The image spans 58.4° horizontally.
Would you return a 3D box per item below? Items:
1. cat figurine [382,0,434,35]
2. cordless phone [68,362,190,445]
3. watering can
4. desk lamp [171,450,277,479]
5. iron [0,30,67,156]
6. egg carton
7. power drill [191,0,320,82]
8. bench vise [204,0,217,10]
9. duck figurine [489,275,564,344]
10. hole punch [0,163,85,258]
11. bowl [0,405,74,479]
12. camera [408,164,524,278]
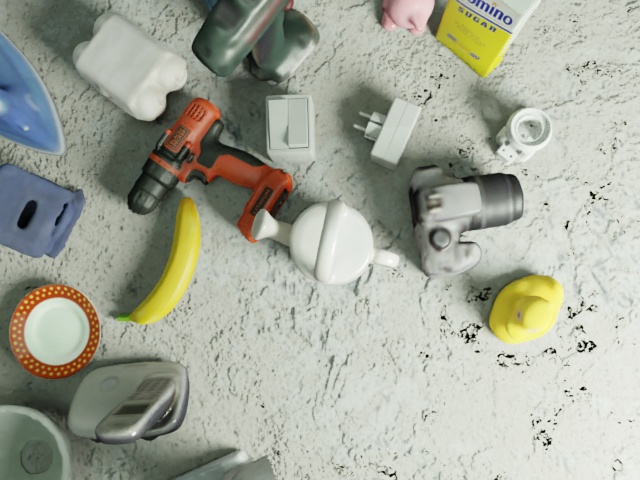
[{"bbox_3d":[0.119,-0.325,0.745,0.067,0.118,0.128,11,86,5],"label":"cat figurine"},{"bbox_3d":[-0.247,0.206,0.694,0.147,0.185,0.094,-7,85,4],"label":"cordless phone"},{"bbox_3d":[0.006,0.005,0.688,0.172,0.194,0.101,-8,85,4],"label":"watering can"},{"bbox_3d":[-0.108,0.327,0.661,0.203,0.213,0.118,-24,84,2],"label":"desk lamp"},{"bbox_3d":[-0.458,-0.219,0.764,0.258,0.141,0.118,44,90,6],"label":"iron"},{"bbox_3d":[-0.262,-0.238,0.788,0.150,0.069,0.107,35,89,6],"label":"egg carton"},{"bbox_3d":[-0.057,-0.287,0.708,0.075,0.208,0.230,40,89,6],"label":"power drill"},{"bbox_3d":[-0.143,-0.372,0.715,0.207,0.220,0.121,43,89,6],"label":"bench vise"},{"bbox_3d":[0.266,0.088,0.718,0.104,0.086,0.077,-43,84,0],"label":"duck figurine"},{"bbox_3d":[-0.390,-0.038,0.770,0.101,0.091,0.109,25,88,6],"label":"hole punch"},{"bbox_3d":[-0.393,0.295,0.752,0.167,0.075,0.167,0,85,4],"label":"bowl"},{"bbox_3d":[0.188,-0.030,0.725,0.136,0.101,0.143,-9,85,3],"label":"camera"}]
